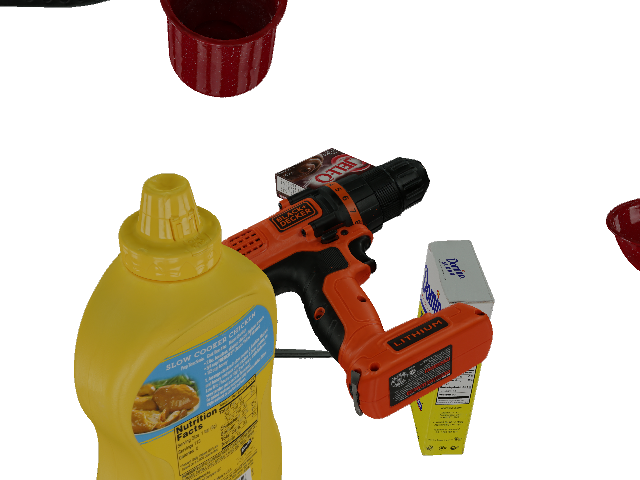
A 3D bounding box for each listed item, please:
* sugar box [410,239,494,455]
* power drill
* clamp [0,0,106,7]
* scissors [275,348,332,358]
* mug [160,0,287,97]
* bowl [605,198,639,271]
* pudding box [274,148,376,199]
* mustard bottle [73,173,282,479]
[{"bbox_3d":[0.111,0.096,0.947,0.048,0.176,0.093,-2,34,-6],"label":"sugar box"},{"bbox_3d":[0.039,0.026,0.774,0.184,0.057,0.188,-28,49,-16],"label":"power drill"},{"bbox_3d":[-0.115,-0.158,0.593,0.171,0.039,0.120,-10,25,-26],"label":"clamp"},{"bbox_3d":[-0.091,0.119,1.067,0.202,0.016,0.096,6,17,9],"label":"scissors"},{"bbox_3d":[-0.068,-0.171,0.815,0.093,0.117,0.081,35,-24,10],"label":"mug"},{"bbox_3d":[0.377,0.005,1.102,0.162,0.055,0.162,-3,23,1],"label":"bowl"},{"bbox_3d":[0.010,-0.077,1.412,0.090,0.039,0.113,26,42,38],"label":"pudding box"},{"bbox_3d":[-0.060,0.058,0.465,0.058,0.192,0.096,30,43,36],"label":"mustard bottle"}]
